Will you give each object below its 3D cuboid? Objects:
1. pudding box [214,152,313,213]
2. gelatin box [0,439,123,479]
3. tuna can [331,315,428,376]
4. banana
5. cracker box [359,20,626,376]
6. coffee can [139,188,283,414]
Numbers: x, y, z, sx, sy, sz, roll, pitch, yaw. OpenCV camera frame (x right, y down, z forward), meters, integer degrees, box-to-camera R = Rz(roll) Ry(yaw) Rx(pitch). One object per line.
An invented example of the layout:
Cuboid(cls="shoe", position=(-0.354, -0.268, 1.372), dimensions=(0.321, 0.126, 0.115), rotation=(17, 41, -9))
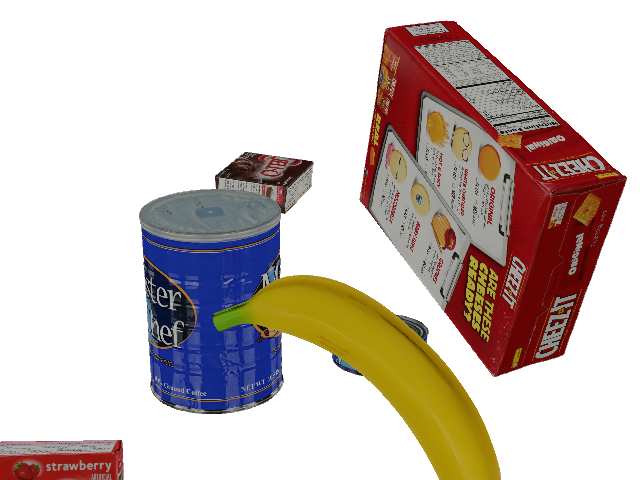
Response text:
Cuboid(cls="pudding box", position=(-0.066, -0.071, 1.276), dimensions=(0.090, 0.039, 0.113), rotation=(8, 24, 13))
Cuboid(cls="gelatin box", position=(-0.147, 0.142, 0.550), dimensions=(0.089, 0.073, 0.030), rotation=(0, 5, -3))
Cuboid(cls="tuna can", position=(0.053, 0.093, 0.955), dimensions=(0.086, 0.034, 0.086), rotation=(2, 14, -1))
Cuboid(cls="banana", position=(0.036, 0.078, 0.592), dimensions=(0.198, 0.070, 0.037), rotation=(38, 30, 4))
Cuboid(cls="cracker box", position=(0.113, -0.037, 0.773), dimensions=(0.072, 0.164, 0.214), rotation=(-13, 44, -23))
Cuboid(cls="coffee can", position=(-0.080, 0.043, 0.796), dimensions=(0.103, 0.140, 0.103), rotation=(0, 20, 0))
